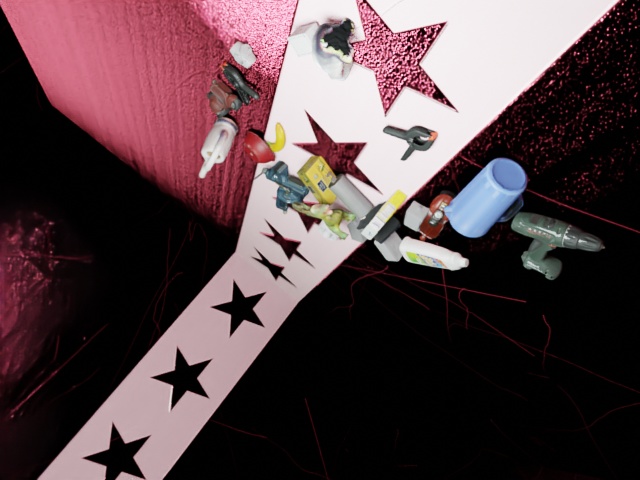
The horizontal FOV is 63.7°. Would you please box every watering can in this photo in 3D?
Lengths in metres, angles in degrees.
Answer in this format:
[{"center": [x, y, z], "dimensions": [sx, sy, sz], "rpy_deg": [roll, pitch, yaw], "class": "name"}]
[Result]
[{"center": [-0.436, -0.382, 2.144], "dimensions": [0.103, 0.227, 0.345], "rpy_deg": [26, 163, -17], "class": "watering can"}]

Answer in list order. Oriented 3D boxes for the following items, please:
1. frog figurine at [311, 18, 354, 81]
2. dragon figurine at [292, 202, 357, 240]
[{"center": [0.031, -0.477, 1.331], "dimensions": [0.158, 0.123, 0.138], "rpy_deg": [133, 119, -77], "class": "frog figurine"}, {"center": [0.006, -0.101, 2.006], "dimensions": [0.242, 0.123, 0.410], "rpy_deg": [26, 176, -10], "class": "dragon figurine"}]
